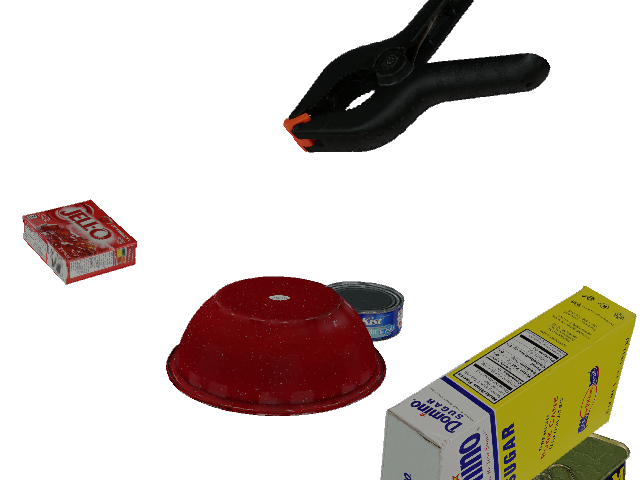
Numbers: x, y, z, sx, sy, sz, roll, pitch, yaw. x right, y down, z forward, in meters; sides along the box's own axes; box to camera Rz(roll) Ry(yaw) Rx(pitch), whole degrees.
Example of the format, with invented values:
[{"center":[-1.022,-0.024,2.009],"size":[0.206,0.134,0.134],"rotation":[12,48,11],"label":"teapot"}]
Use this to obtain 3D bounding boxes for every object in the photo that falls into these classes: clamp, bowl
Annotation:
[{"center":[0.060,-0.102,0.684],"size":[0.171,0.120,0.039],"rotation":[-37,-48,7],"label":"clamp"},{"center":[-0.031,0.067,0.774],"size":[0.162,0.055,0.162],"rotation":[2,18,-1],"label":"bowl"}]

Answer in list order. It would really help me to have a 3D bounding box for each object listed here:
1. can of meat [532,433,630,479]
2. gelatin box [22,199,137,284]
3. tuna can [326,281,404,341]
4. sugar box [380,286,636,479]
[{"center":[0.227,0.231,0.938],"size":[0.058,0.084,0.101],"rotation":[14,26,41],"label":"can of meat"},{"center":[-0.225,-0.001,0.994],"size":[0.073,0.030,0.089],"rotation":[-17,40,-36],"label":"gelatin box"},{"center":[0.039,0.070,1.057],"size":[0.086,0.034,0.086],"rotation":[3,17,-1],"label":"tuna can"},{"center":[0.111,0.104,0.626],"size":[0.175,0.093,0.048],"rotation":[-28,45,-36],"label":"sugar box"}]
